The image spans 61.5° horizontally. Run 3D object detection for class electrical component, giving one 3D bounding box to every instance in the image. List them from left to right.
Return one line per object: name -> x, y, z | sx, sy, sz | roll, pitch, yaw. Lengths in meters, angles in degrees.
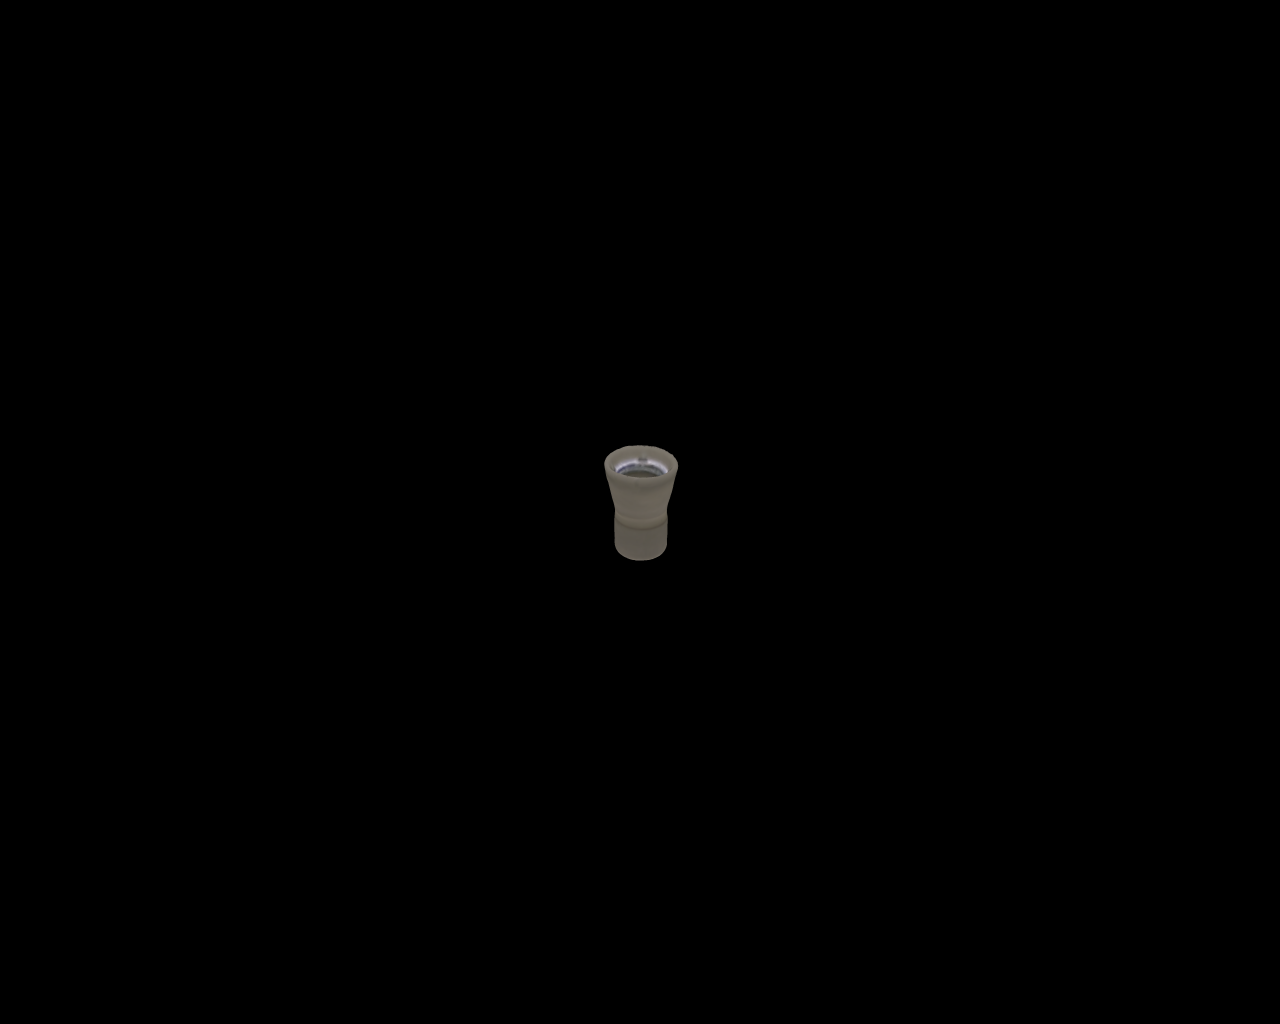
electrical component -> 0.001, -0.003, 0.650 | 0.044, 0.065, 0.044 | 0, 31, 0
